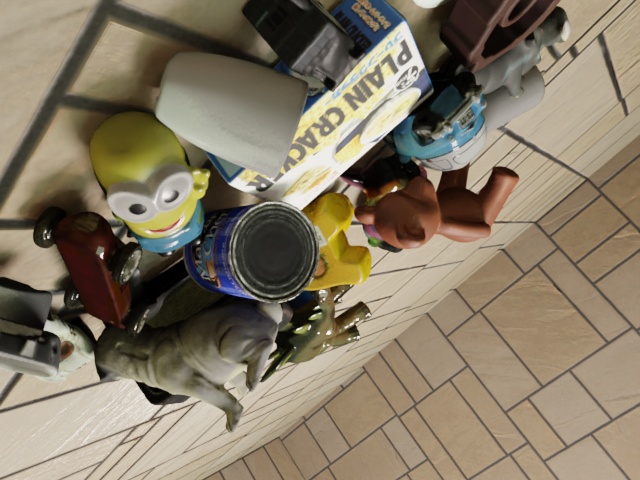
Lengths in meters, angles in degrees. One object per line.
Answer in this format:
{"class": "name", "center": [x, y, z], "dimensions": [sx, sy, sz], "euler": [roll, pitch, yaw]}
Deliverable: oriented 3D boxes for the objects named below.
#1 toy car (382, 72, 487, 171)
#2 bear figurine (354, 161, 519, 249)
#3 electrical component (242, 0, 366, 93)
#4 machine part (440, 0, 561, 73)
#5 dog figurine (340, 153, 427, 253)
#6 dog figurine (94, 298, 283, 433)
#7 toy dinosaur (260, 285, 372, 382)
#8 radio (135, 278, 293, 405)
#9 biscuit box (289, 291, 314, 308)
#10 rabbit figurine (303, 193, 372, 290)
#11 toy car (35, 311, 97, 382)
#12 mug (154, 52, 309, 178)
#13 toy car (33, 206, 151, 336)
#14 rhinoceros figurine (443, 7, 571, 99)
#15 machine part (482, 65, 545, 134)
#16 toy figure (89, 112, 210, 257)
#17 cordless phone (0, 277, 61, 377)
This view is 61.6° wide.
{"class": "toy car", "center": [0.149, -0.135, 0.649], "dimensions": [0.109, 0.103, 0.162], "euler": [-47, -159, -4]}
{"class": "bear figurine", "center": [0.150, -0.053, 0.705], "dimensions": [0.196, 0.120, 0.131], "euler": [4, 110, -42]}
{"class": "electrical component", "center": [-0.020, -0.167, 0.416], "dimensions": [0.048, 0.075, 0.119], "euler": [-45, 163, 21]}
{"class": "machine part", "center": [0.207, -0.263, 0.570], "dimensions": [0.179, 0.056, 0.179], "euler": [-39, 169, -9]}
{"class": "dog figurine", "center": [0.100, -0.056, 0.838], "dimensions": [0.219, 0.108, 0.191], "euler": [-2, 144, -51]}
{"class": "dog figurine", "center": [-0.155, 0.110, 0.623], "dimensions": [0.121, 0.190, 0.172], "euler": [-109, -136, -83]}
{"class": "toy dinosaur", "center": [-0.033, 0.167, 0.946], "dimensions": [0.198, 0.105, 0.471], "euler": [-25, 160, -15]}
{"class": "radio", "center": [-0.159, 0.116, 0.741], "dimensions": [0.229, 0.131, 0.073], "euler": [-37, 163, 1]}
{"class": "biscuit box", "center": [-0.085, 0.128, 1.000], "dimensions": [0.202, 0.063, 0.059], "euler": [-16, 151, -46]}
{"class": "rabbit figurine", "center": [-0.002, -0.002, 0.752], "dimensions": [0.162, 0.121, 0.173], "euler": [-29, -160, 28]}
{"class": "toy car", "center": [-0.308, 0.112, 0.591], "dimensions": [0.073, 0.056, 0.201], "euler": [-32, 161, -11]}
{"class": "mug", "center": [-0.071, -0.113, 0.432], "dimensions": [0.107, 0.110, 0.080], "euler": [18, 131, -15]}
{"class": "toy car", "center": [-0.215, 0.035, 0.530], "dimensions": [0.202, 0.089, 0.053], "euler": [111, 1, -59]}
{"class": "rhinoceros figurine", "center": [0.241, -0.242, 0.707], "dimensions": [0.190, 0.073, 0.112], "euler": [-31, 150, -11]}
{"class": "machine part", "center": [0.246, -0.199, 0.793], "dimensions": [0.243, 0.079, 0.079], "euler": [-29, 159, -19]}
{"class": "toy figure", "center": [-0.150, -0.041, 0.480], "dimensions": [0.082, 0.089, 0.180], "euler": [-46, 172, -15]}
{"class": "cordless phone", "center": [-0.275, 0.109, 0.411], "dimensions": [0.088, 0.184, 0.146], "euler": [-47, 133, 12]}
